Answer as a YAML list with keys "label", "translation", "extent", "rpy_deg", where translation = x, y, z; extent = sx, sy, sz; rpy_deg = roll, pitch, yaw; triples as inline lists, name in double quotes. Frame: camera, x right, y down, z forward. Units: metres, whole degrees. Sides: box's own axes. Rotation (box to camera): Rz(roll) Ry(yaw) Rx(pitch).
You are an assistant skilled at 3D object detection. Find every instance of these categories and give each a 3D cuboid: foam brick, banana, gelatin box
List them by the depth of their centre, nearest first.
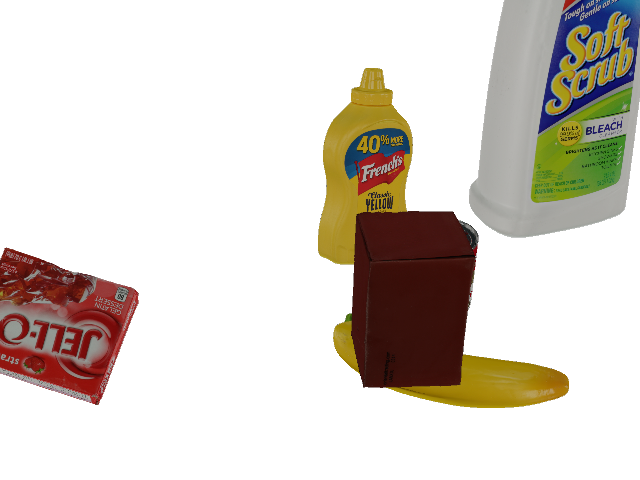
- label: "foam brick"
  translation: [0.045, 0.029, 0.543]
  extent: [0.053, 0.078, 0.051]
  rpy_deg: [-1, 30, -5]
- label: "gelatin box"
  translation: [-0.167, 0.054, 0.666]
  extent: [0.089, 0.073, 0.030]
  rpy_deg: [18, -20, -2]
- label: "banana"
  translation: [0.079, 0.088, 0.780]
  extent: [0.198, 0.037, 0.069]
  rpy_deg: [16, 37, 36]

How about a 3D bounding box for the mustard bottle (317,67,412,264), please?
- label: "mustard bottle"
  translation: [0.047, -0.076, 1.066]
  extent: [0.096, 0.192, 0.058]
  rpy_deg: [-7, 19, -30]

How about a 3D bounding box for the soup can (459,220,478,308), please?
- label: "soup can"
  translation: [0.150, 0.035, 1.275]
  extent: [0.068, 0.102, 0.068]
  rpy_deg: [0, 38, 0]

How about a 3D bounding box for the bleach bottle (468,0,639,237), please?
- label: "bleach bottle"
  translation: [0.147, -0.130, 0.643]
  extent: [0.102, 0.251, 0.068]
  rpy_deg: [-11, 31, -16]
